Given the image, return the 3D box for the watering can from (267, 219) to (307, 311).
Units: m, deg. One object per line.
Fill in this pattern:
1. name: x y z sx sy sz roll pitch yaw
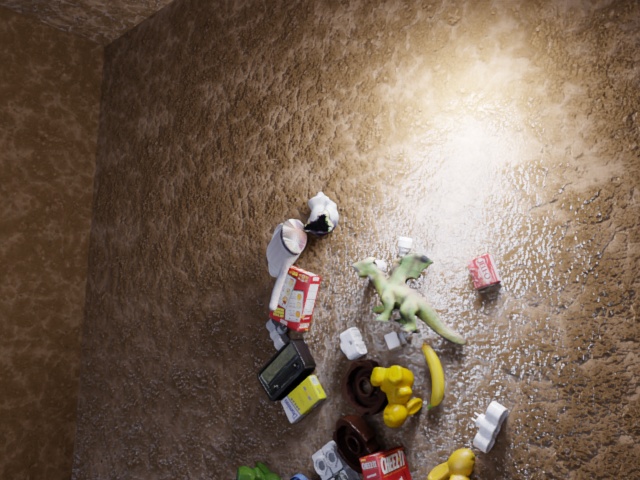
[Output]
1. watering can: -0.132 0.069 1.890 0.220 0.103 0.356 -50 33 43

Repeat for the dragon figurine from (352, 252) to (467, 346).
1. dragon figurine: 0.285 0.158 1.623 0.412 0.121 0.243 15 88 24

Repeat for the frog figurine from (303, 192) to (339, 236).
1. frog figurine: 0.006 -0.097 1.924 0.135 0.122 0.163 -56 16 29
